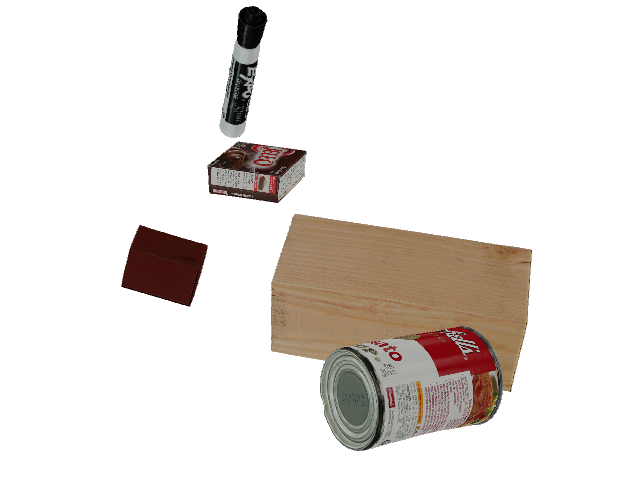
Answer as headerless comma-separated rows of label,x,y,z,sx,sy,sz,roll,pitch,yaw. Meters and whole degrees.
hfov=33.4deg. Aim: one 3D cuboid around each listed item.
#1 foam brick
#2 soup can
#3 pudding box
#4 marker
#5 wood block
foam brick,-0.166,0.027,1.133,0.078,0.051,0.053,17,29,-4
soup can,0.059,0.096,0.700,0.102,0.068,0.069,-6,3,-33
pudding box,-0.074,-0.083,1.275,0.090,0.039,0.113,8,24,13
marker,-0.054,-0.115,0.736,0.020,0.020,0.121,0,-33,-13
wood block,0.068,0.052,0.909,0.206,0.090,0.090,9,43,7
